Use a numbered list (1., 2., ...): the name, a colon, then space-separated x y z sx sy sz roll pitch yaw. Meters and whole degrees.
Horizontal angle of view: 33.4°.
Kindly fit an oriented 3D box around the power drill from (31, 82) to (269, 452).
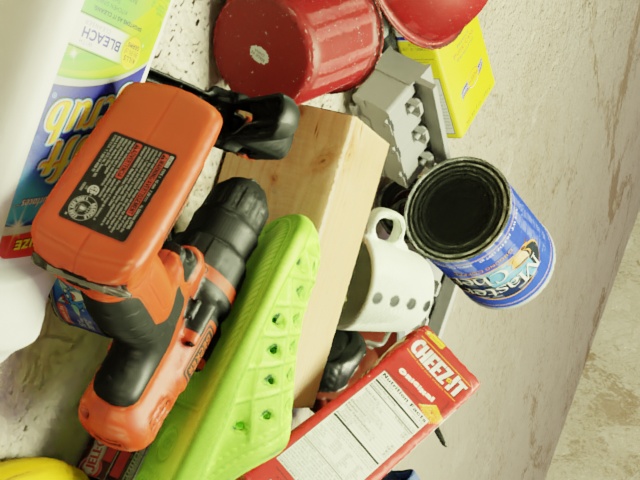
1. power drill: -0.079 0.004 0.566 0.188 0.057 0.184 87 25 -59

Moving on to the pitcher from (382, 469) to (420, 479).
1. pitcher: -0.017 0.275 0.916 0.242 0.145 0.149 -25 129 -58

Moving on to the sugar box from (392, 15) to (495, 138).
1. sugar box: 0.111 -0.191 0.988 0.093 0.048 0.176 -57 141 -35

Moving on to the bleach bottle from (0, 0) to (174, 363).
1. bleach bottle: -0.137 -0.045 0.522 0.102 0.068 0.251 9 99 -67

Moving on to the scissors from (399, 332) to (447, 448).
1. scissors: 0.079 0.139 1.059 0.096 0.016 0.202 113 -31 -46

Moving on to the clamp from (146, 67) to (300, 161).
1. clamp: -0.069 -0.076 0.644 0.171 0.120 0.039 94 18 -86

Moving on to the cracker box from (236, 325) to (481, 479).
1. cracker box: 0.000 0.169 0.790 0.213 0.072 0.164 -33 167 -41

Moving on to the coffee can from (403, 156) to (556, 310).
1. coffee can: 0.152 -0.004 1.002 0.140 0.103 0.103 38 69 -55

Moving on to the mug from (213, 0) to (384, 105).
1. mug: -0.017 -0.145 0.707 0.081 0.093 0.117 -33 128 -51

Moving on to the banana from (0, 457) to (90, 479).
1. banana: -0.182 0.154 0.583 0.197 0.037 0.070 -19 138 -62

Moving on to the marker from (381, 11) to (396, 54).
1. marker: 0.044 -0.193 0.906 0.020 0.020 0.121 -69 157 -13

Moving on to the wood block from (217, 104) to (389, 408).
1. wood block: -0.030 0.010 0.773 0.090 0.090 0.206 23 83 -68

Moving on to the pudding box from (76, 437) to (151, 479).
1. pudding box: -0.113 0.143 0.730 0.090 0.039 0.113 -63 153 -24

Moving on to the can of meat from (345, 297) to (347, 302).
1. can of meat: -0.006 0.001 0.870 0.102 0.057 0.084 21 82 -68

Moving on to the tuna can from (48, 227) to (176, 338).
1. tuna can: -0.121 0.015 0.632 0.086 0.034 0.086 -47 146 -48

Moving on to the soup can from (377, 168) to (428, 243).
1. soup can: 0.108 -0.040 1.096 0.102 0.069 0.068 -24 126 -62

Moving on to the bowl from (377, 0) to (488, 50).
1. bowl: 0.103 -0.243 0.883 0.161 0.055 0.162 7 80 -48
